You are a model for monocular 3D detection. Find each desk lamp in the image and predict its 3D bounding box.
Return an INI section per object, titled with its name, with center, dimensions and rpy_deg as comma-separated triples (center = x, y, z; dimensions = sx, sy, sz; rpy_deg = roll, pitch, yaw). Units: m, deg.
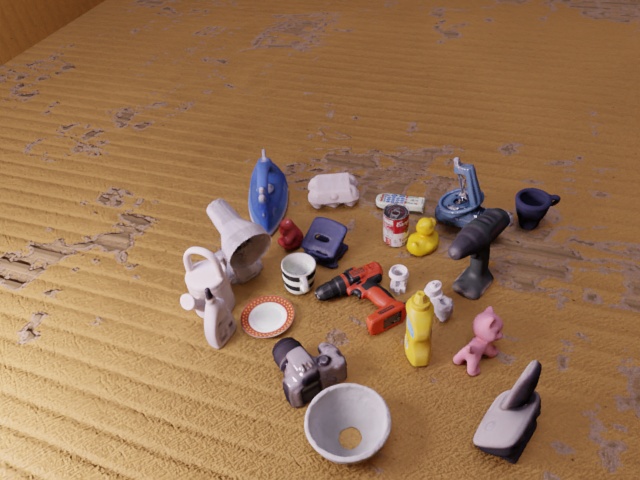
[desk lamp]
center = -0.210, 0.011, 1.427
dimensions = 0.118, 0.214, 0.202
rpy_deg = -30, 48, -23

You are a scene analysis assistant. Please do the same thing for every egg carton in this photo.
[egg carton]
center = 0.039, -0.142, 1.668
dimensions = 0.150, 0.069, 0.107
rpy_deg = -5, 43, 2

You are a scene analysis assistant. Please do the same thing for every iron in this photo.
[iron]
center = -0.155, -0.138, 1.634
dimensions = 0.118, 0.142, 0.258
rpy_deg = -5, 43, 2

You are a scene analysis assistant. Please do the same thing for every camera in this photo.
[camera]
center = -0.033, 0.259, 1.224
dimensions = 0.143, 0.101, 0.136
rpy_deg = -26, 46, -20

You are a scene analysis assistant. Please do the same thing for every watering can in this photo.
[watering can]
center = -0.268, 0.098, 1.356
dimensions = 0.101, 0.194, 0.172
rpy_deg = -5, 43, 2

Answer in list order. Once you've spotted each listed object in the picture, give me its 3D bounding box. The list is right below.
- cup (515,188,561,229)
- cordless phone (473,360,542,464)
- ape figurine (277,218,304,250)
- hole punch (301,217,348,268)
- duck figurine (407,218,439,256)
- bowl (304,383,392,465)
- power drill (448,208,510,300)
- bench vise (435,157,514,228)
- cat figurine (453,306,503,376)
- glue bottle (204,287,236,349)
[cup]
center = 0.571, -0.079, 1.517
dimensions = 0.117, 0.095, 0.091
rpy_deg = -8, 43, -1
[cordless phone]
center = 0.355, 0.311, 1.059
dimensions = 0.093, 0.185, 0.148
rpy_deg = 22, 50, 27
[ape figurine]
center = -0.085, -0.021, 1.536
dimensions = 0.076, 0.092, 0.078
rpy_deg = 0, 43, 7
[hole punch]
center = 0.014, 0.005, 1.497
dimensions = 0.108, 0.091, 0.101
rpy_deg = 19, 49, 25
[duck figurine]
center = 0.269, -0.016, 1.493
dimensions = 0.077, 0.086, 0.105
rpy_deg = 28, 53, 32
[bowl]
center = 0.055, 0.369, 1.115
dimensions = 0.167, 0.075, 0.167
rpy_deg = -3, 43, 3
[power drill]
center = 0.364, 0.035, 1.337
dimensions = 0.075, 0.209, 0.230
rpy_deg = 26, 52, 30
[bench vise]
center = 0.402, -0.110, 1.479
dimensions = 0.207, 0.220, 0.121
rpy_deg = 11, 46, 18
[cat figurine]
center = 0.345, 0.207, 1.222
dimensions = 0.067, 0.118, 0.128
rpy_deg = 31, 54, 33
[glue bottle]
center = -0.235, 0.167, 1.293
dimensions = 0.037, 0.173, 0.078
rpy_deg = 19, 49, 25
